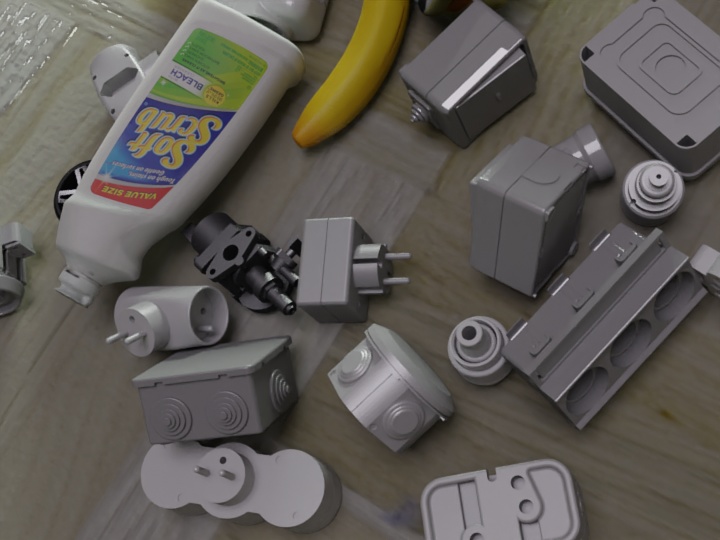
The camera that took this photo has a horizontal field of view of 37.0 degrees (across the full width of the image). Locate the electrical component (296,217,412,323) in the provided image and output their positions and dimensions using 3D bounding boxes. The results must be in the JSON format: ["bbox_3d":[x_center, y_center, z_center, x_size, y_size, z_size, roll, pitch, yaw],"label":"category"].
[{"bbox_3d":[0.000,0.000,0.774,0.077,0.047,0.065,-2,70,18],"label":"electrical component"}]

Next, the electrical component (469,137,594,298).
[{"bbox_3d":[0.111,-0.033,0.728,0.061,0.096,0.062,28,52,25],"label":"electrical component"}]

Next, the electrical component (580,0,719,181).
[{"bbox_3d":[0.216,-0.126,0.743,0.078,0.057,0.113,-41,63,1],"label":"electrical component"}]

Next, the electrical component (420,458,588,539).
[{"bbox_3d":[0.092,0.156,0.678,0.095,0.059,0.053,-13,67,14],"label":"electrical component"}]

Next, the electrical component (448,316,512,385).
[{"bbox_3d":[0.079,0.051,0.720,0.043,0.062,0.043,-6,68,16],"label":"electrical component"}]

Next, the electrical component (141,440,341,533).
[{"bbox_3d":[-0.088,0.143,0.735,0.138,0.073,0.052,4,72,20],"label":"electrical component"}]

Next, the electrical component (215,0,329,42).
[{"bbox_3d":[-0.077,-0.220,0.878,0.095,0.053,0.059,8,73,21],"label":"electrical component"}]

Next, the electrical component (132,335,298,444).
[{"bbox_3d":[-0.097,0.083,0.748,0.100,0.100,0.048,-8,98,16],"label":"electrical component"}]

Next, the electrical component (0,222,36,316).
[{"bbox_3d":[-0.302,0.002,0.869,0.078,0.058,0.057,-18,63,11],"label":"electrical component"}]

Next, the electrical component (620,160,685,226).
[{"bbox_3d":[0.195,-0.054,0.715,0.040,0.078,0.040,-1,82,10],"label":"electrical component"}]

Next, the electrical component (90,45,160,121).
[{"bbox_3d":[-0.175,-0.156,0.893,0.079,0.043,0.077,-34,64,3],"label":"electrical component"}]

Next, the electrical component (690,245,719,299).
[{"bbox_3d":[0.258,-0.003,0.683,0.078,0.058,0.057,35,87,26],"label":"electrical component"}]

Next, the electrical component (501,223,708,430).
[{"bbox_3d":[0.155,0.033,0.696,0.121,0.078,0.063,-47,45,-3],"label":"electrical component"}]

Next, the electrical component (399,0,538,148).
[{"bbox_3d":[0.079,-0.137,0.790,0.096,0.061,0.061,-44,64,-1],"label":"electrical component"}]

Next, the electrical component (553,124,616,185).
[{"bbox_3d":[0.151,-0.075,0.757,0.046,0.040,0.040,-27,64,14],"label":"electrical component"}]

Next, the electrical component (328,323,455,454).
[{"bbox_3d":[0.021,0.079,0.720,0.051,0.080,0.080,-44,63,5],"label":"electrical component"}]

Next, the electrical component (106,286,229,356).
[{"bbox_3d":[-0.150,0.039,0.785,0.077,0.079,0.043,-1,107,35],"label":"electrical component"}]
